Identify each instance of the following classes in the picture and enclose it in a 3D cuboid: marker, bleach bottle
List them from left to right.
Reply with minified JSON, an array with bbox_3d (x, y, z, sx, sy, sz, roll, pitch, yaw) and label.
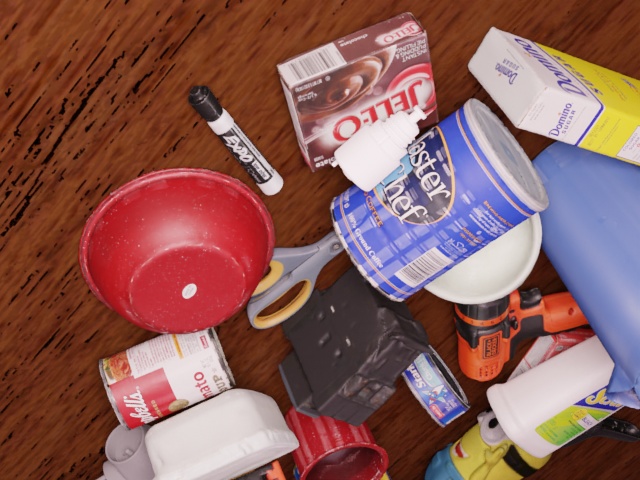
[{"bbox_3d":[-0.065,-0.076,0.822,0.020,0.020,0.121,-33,135,7],"label":"marker"},{"bbox_3d":[0.296,0.122,1.058,0.251,0.068,0.102,-35,139,15],"label":"bleach bottle"}]

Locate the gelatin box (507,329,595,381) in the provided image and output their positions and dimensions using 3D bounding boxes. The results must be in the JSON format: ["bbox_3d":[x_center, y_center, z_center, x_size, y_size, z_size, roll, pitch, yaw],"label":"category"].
[{"bbox_3d":[0.256,0.134,1.148,0.073,0.030,0.089,8,127,-30],"label":"gelatin box"}]

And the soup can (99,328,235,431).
[{"bbox_3d":[-0.133,0.117,0.935,0.102,0.068,0.068,-22,135,-5],"label":"soup can"}]

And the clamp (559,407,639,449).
[{"bbox_3d":[0.316,0.211,1.241,0.171,0.039,0.120,-13,129,-6],"label":"clamp"}]

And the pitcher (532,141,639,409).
[{"bbox_3d":[0.273,0.012,0.892,0.149,0.243,0.145,-1,131,-23],"label":"pitcher"}]

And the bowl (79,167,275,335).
[{"bbox_3d":[-0.110,0.023,0.856,0.162,0.055,0.162,-8,129,-10],"label":"bowl"}]

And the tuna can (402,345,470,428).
[{"bbox_3d":[0.111,0.140,1.051,0.034,0.086,0.086,-36,135,8],"label":"tuna can"}]

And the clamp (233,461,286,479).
[{"bbox_3d":[-0.124,0.281,1.048,0.210,0.036,0.164,-38,151,22],"label":"clamp"}]

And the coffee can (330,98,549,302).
[{"bbox_3d":[0.093,-0.030,0.844,0.140,0.103,0.102,-35,135,22],"label":"coffee can"}]

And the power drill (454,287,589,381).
[{"bbox_3d":[0.220,0.050,1.039,0.187,0.057,0.184,-15,138,-7],"label":"power drill"}]

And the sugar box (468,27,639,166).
[{"bbox_3d":[0.213,-0.111,0.860,0.175,0.093,0.048,14,122,-33],"label":"sugar box"}]

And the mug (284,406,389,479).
[{"bbox_3d":[0.018,0.210,1.076,0.093,0.081,0.117,-37,134,11],"label":"mug"}]

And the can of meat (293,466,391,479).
[{"bbox_3d":[0.030,0.266,1.131,0.101,0.084,0.057,3,129,-27],"label":"can of meat"}]

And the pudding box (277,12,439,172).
[{"bbox_3d":[0.031,-0.113,0.817,0.113,0.039,0.090,-21,136,-4],"label":"pudding box"}]

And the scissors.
[{"bbox_3d":[-0.006,0.001,0.922,0.096,0.016,0.202,25,116,-38],"label":"scissors"}]
